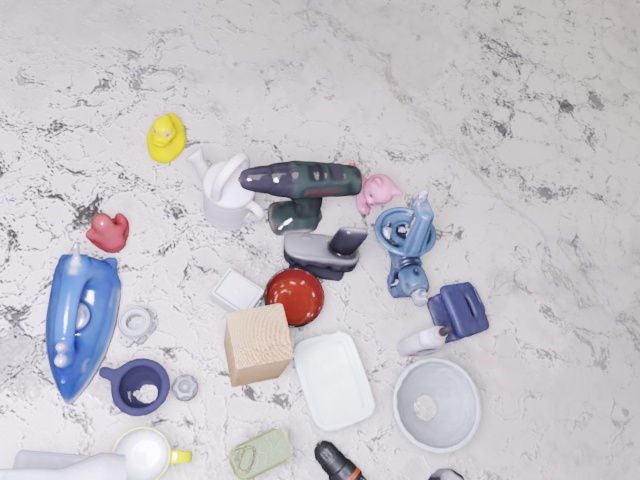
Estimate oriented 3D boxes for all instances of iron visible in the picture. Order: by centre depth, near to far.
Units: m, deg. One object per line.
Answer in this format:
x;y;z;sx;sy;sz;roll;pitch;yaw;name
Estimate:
-0.410;0.135;0.955;0.119;0.141;0.258;3;68;-9;iron

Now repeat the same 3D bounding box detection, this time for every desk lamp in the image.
-0.376;0.368;0.831;0.203;0.213;0.118;8;68;-8;desk lamp

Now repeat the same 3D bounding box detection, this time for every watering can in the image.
-0.175;-0.101;1.065;0.173;0.194;0.101;19;66;-3;watering can

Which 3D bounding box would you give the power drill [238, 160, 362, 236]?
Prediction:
-0.043;-0.082;1.075;0.230;0.208;0.075;-8;70;-14;power drill

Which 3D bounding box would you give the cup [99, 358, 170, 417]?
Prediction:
-0.308;0.246;0.957;0.118;0.095;0.092;22;66;-2;cup

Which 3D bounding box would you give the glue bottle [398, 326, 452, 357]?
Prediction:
0.200;0.180;1.039;0.078;0.173;0.037;-7;70;-13;glue bottle

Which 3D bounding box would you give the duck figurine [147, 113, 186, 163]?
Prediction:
-0.308;-0.216;1.143;0.077;0.086;0.104;15;67;-5;duck figurine

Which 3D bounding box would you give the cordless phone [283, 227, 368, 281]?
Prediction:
0.010;0.004;1.064;0.148;0.185;0.094;4;68;-9;cordless phone

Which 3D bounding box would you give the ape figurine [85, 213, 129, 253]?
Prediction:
-0.390;-0.020;1.047;0.078;0.092;0.076;-14;72;-15;ape figurine

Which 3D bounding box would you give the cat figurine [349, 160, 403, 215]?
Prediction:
0.101;-0.112;1.165;0.127;0.117;0.067;44;68;8;cat figurine

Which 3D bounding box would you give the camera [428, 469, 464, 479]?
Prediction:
0.232;0.482;0.966;0.137;0.100;0.143;34;67;4;camera

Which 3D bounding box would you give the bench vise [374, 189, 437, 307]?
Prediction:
0.184;0.009;1.078;0.122;0.219;0.207;-24;75;-18;bench vise

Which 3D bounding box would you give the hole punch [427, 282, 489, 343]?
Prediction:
0.276;0.135;1.116;0.101;0.091;0.108;-15;72;-16;hole punch

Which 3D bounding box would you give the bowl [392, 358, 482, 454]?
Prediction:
0.203;0.303;1.045;0.167;0.074;0.167;4;68;-9;bowl
